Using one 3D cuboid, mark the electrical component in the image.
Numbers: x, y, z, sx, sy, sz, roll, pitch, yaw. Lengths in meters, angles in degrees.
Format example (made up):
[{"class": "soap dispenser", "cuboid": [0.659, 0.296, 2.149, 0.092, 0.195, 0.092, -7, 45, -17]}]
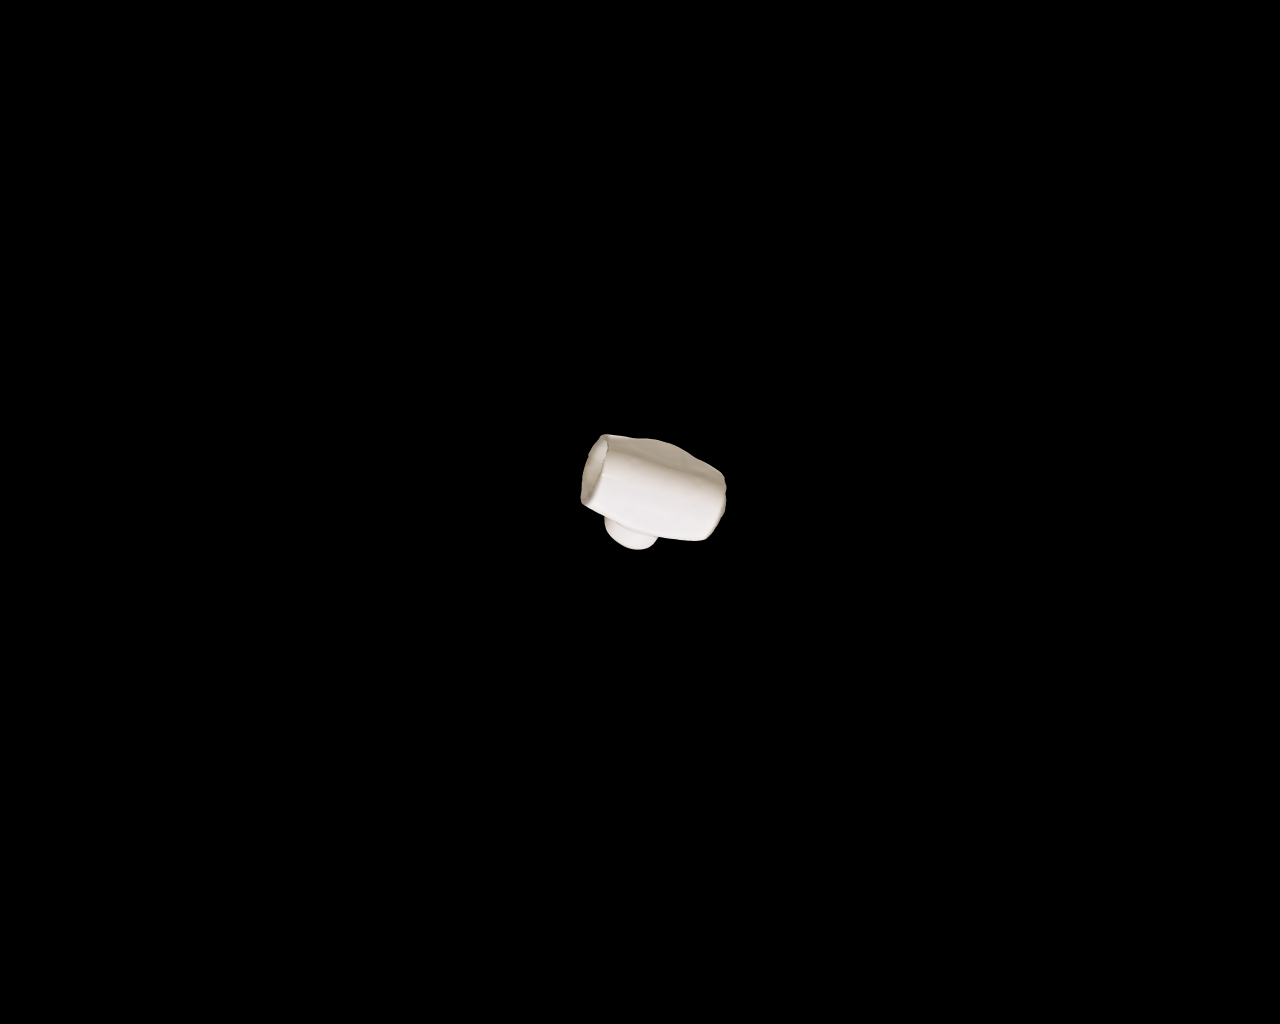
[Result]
[{"class": "electrical component", "cuboid": [0.001, -0.003, 0.650, 0.077, 0.044, 0.079, 17, -48, -16]}]
